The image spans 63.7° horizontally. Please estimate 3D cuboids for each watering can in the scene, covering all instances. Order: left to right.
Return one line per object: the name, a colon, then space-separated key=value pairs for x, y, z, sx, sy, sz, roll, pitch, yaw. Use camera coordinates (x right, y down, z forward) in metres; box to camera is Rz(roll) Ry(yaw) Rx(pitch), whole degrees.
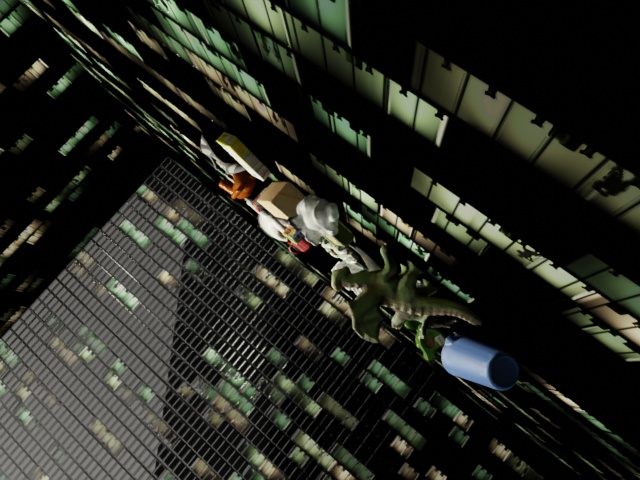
watering can: x=-0.223 y=-0.089 z=2.344 sx=0.343 sy=0.104 sz=0.226 roll=42 pitch=173 yaw=-25

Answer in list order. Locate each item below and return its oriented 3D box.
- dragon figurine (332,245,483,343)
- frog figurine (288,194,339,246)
dragon figurine: x=0.191 y=0.171 z=1.361 sx=0.415 sy=0.245 sz=0.120 roll=37 pitch=166 yaw=33
frog figurine: x=0.004 y=-0.073 z=1.450 sx=0.156 sy=0.124 sz=0.138 roll=-43 pitch=75 yaw=43
